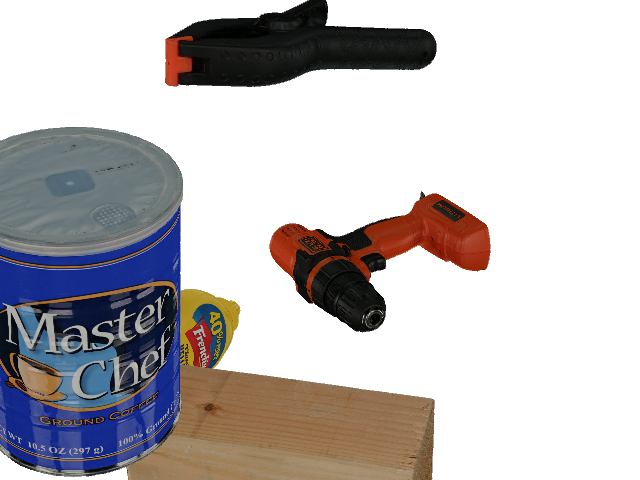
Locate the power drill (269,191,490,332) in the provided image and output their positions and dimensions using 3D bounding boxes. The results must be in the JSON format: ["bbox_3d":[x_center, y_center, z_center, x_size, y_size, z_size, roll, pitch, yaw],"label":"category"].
[{"bbox_3d":[0.066,0.017,1.020,0.187,0.057,0.185,-14,30,-23],"label":"power drill"}]

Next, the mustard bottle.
[{"bbox_3d":[-0.138,0.101,1.053,0.058,0.096,0.191,10,23,26],"label":"mustard bottle"}]

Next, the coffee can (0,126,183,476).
[{"bbox_3d":[-0.119,0.030,0.524,0.103,0.140,0.103,3,34,-3],"label":"coffee can"}]

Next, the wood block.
[{"bbox_3d":[-0.027,0.160,0.774,0.206,0.090,0.090,6,29,14],"label":"wood block"}]

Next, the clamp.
[{"bbox_3d":[-0.027,-0.125,0.669,0.171,0.039,0.120,-9,21,-30],"label":"clamp"}]
